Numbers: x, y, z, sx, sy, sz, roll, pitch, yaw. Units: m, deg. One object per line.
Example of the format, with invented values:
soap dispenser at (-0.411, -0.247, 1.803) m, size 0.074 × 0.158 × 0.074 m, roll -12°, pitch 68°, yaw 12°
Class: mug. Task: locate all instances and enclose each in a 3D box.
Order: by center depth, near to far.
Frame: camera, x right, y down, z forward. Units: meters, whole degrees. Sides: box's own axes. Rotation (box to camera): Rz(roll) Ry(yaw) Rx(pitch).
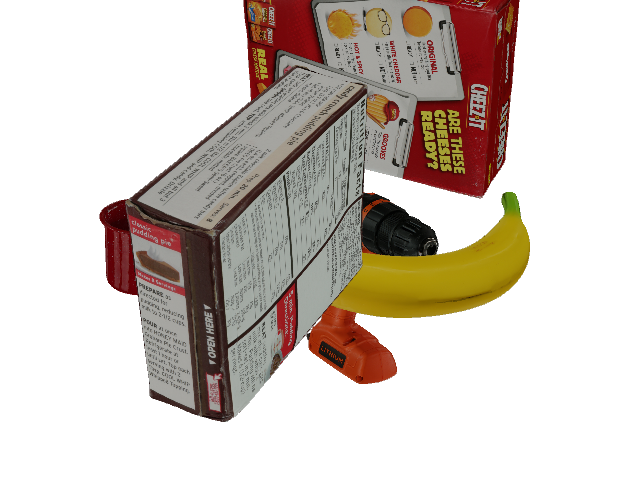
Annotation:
mug at (-0.205, 0.004, 1.189) m, size 0.093 × 0.081 × 0.117 m, roll -19°, pitch 34°, yaw -38°

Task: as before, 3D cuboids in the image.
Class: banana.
banana at (0.066, 0.017, 0.663) m, size 0.197 × 0.037 × 0.070 m, roll -13°, pitch 47°, yaw -34°

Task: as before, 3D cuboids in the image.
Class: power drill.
power drill at (0.047, 0.045, 1.076) m, size 0.057 × 0.188 × 0.185 m, roll -8°, pitch 22°, yaw -32°

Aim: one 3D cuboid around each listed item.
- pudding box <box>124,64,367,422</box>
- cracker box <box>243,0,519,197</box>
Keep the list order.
pudding box at (-0.022, -0.001, 0.400) m, size 0.039 × 0.090 × 0.113 m, roll 16°, pitch 39°, yaw 22°
cracker box at (0.047, -0.141, 0.870) m, size 0.214 × 0.164 × 0.072 m, roll 15°, pitch 40°, yaw 22°
